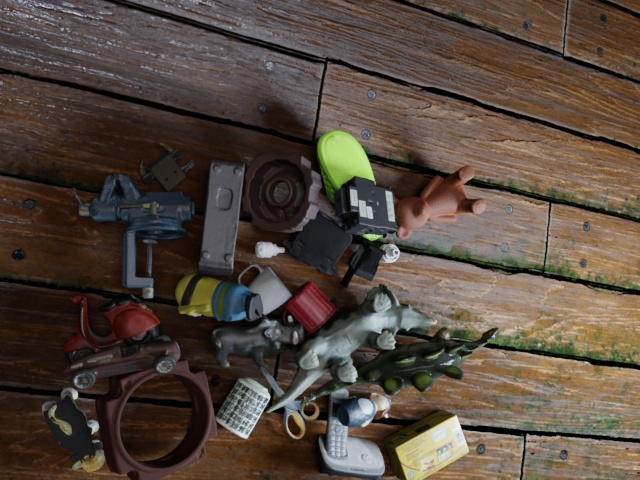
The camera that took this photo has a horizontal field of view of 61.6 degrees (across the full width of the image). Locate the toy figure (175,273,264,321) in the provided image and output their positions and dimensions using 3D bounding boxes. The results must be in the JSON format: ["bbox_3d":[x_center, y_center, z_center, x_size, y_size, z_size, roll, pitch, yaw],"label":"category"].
[{"bbox_3d":[-0.203,0.115,1.073,0.180,0.082,0.089,2,72,21],"label":"toy figure"}]

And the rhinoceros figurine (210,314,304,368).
[{"bbox_3d":[-0.128,0.200,1.101,0.190,0.073,0.112,-1,120,-13],"label":"rhinoceros figurine"}]

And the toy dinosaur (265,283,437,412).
[{"bbox_3d":[0.048,0.214,1.126,0.405,0.192,0.131,-28,86,-11],"label":"toy dinosaur"}]

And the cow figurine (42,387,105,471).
[{"bbox_3d":[-0.449,0.364,0.997,0.068,0.098,0.167,-31,102,-21],"label":"cow figurine"}]

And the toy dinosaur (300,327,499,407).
[{"bbox_3d":[0.179,0.269,1.153,0.472,0.198,0.105,-18,86,-8],"label":"toy dinosaur"}]

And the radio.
[{"bbox_3d":[-0.199,-0.046,1.083,0.073,0.131,0.229,5,82,-12],"label":"radio"}]

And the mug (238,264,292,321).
[{"bbox_3d":[-0.131,0.111,1.127,0.107,0.081,0.109,-42,103,-5],"label":"mug"}]

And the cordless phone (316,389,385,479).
[{"bbox_3d":[0.068,0.422,1.178,0.146,0.088,0.184,14,63,-17],"label":"cordless phone"}]

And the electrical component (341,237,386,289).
[{"bbox_3d":[0.095,0.060,1.203,0.048,0.075,0.119,23,99,-15],"label":"electrical component"}]

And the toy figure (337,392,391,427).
[{"bbox_3d":[0.105,0.366,1.166,0.154,0.058,0.064,-1,79,-42],"label":"toy figure"}]

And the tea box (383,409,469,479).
[{"bbox_3d":[0.243,0.471,1.228,0.170,0.068,0.098,-19,92,-17],"label":"tea box"}]

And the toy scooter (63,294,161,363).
[{"bbox_3d":[-0.410,0.155,1.036,0.184,0.075,0.135,-18,95,-14],"label":"toy scooter"}]

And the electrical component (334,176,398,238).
[{"bbox_3d":[0.095,-0.070,1.145,0.134,0.058,0.115,11,63,-29],"label":"electrical component"}]

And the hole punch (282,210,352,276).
[{"bbox_3d":[-0.002,-0.004,1.183,0.142,0.092,0.115,31,106,-16],"label":"hole punch"}]

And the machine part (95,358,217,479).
[{"bbox_3d":[-0.307,0.337,1.021,0.201,0.087,0.201,-10,88,-36],"label":"machine part"}]

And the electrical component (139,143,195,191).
[{"bbox_3d":[-0.319,-0.148,1.104,0.102,0.045,0.078,-50,129,-12],"label":"electrical component"}]

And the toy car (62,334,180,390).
[{"bbox_3d":[-0.358,0.215,0.975,0.202,0.089,0.053,-6,115,-18],"label":"toy car"}]

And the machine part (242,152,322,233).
[{"bbox_3d":[-0.079,-0.098,1.123,0.180,0.056,0.179,-3,84,24],"label":"machine part"}]

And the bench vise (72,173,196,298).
[{"bbox_3d":[-0.356,-0.007,1.041,0.224,0.129,0.240,1,79,-19],"label":"bench vise"}]

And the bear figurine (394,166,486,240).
[{"bbox_3d":[0.260,-0.083,1.243,0.196,0.132,0.120,-20,92,-24],"label":"bear figurine"}]
